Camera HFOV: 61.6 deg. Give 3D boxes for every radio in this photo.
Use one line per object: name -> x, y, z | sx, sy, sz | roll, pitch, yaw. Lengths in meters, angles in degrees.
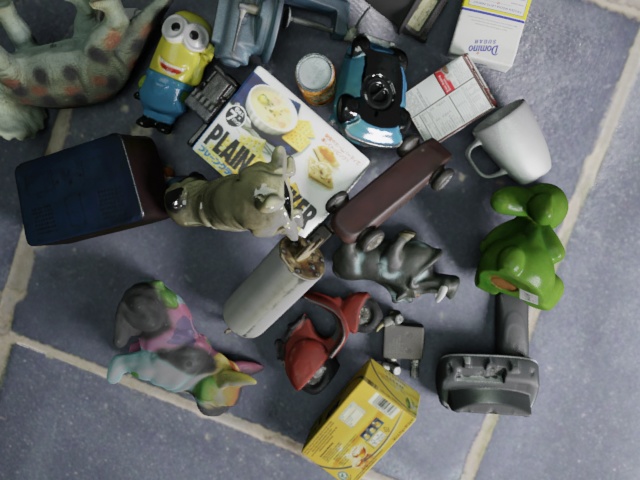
radio -> -0.343, -0.072, 0.804 | 0.230, 0.073, 0.131 | -11, 91, 21

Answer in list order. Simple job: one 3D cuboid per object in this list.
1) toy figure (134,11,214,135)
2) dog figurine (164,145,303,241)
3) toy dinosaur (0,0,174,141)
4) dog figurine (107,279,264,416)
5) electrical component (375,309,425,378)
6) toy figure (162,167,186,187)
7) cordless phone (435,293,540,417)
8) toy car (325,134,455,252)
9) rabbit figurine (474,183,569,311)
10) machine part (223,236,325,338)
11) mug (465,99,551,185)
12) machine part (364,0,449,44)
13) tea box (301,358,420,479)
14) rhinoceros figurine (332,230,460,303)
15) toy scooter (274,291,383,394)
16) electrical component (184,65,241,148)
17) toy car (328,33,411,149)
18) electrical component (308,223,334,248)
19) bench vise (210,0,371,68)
toy figure -> -0.221, -0.251, 0.805 | 0.082, 0.089, 0.180 | 14, 108, -33
dog figurine -> -0.128, -0.047, 0.706 | 0.191, 0.172, 0.121 | -7, 87, 5
toy dinosaur -> -0.368, -0.258, 0.791 | 0.405, 0.192, 0.131 | -10, 50, -2
dog figurine -> -0.194, 0.165, 0.820 | 0.219, 0.108, 0.191 | 10, 92, 0
electrical component -> 0.120, 0.158, 0.816 | 0.078, 0.045, 0.102 | 9, 95, 6
toy figure -> -0.228, -0.079, 0.830 | 0.155, 0.057, 0.064 | 24, 57, 5
cordless phone -> 0.248, 0.162, 0.799 | 0.147, 0.088, 0.184 | 1, 82, 8
toy car -> 0.100, -0.068, 0.758 | 0.202, 0.053, 0.089 | -40, 70, -12
rabbit figurine -> 0.285, -0.014, 0.751 | 0.121, 0.159, 0.170 | 16, 70, 38
machine part -> -0.069, 0.070, 0.776 | 0.079, 0.079, 0.243 | 44, 126, 1
mug -> 0.271, -0.127, 0.767 | 0.109, 0.081, 0.107 | -38, 98, 2
machine part -> 0.112, -0.354, 0.788 | 0.139, 0.039, 0.084 | 29, 104, 1
tea box -> 0.060, 0.272, 0.798 | 0.098, 0.068, 0.169 | 38, 113, 2
rhinoceros figurine -> 0.112, 0.039, 0.795 | 0.190, 0.073, 0.112 | 12, 93, 5
toy scooter -> -0.007, 0.133, 0.812 | 0.135, 0.075, 0.184 | 39, 93, 2
electrical component -> -0.167, -0.197, 0.807 | 0.048, 0.075, 0.119 | 44, 100, 3
toy car -> 0.062, -0.202, 0.766 | 0.109, 0.103, 0.161 | 6, 80, -25
electrical component -> -0.002, -0.002, 0.807 | 0.094, 0.063, 0.021 | -43, 89, 5
bench vise -> -0.054, -0.346, 0.769 | 0.241, 0.129, 0.223 | 10, 85, -16
